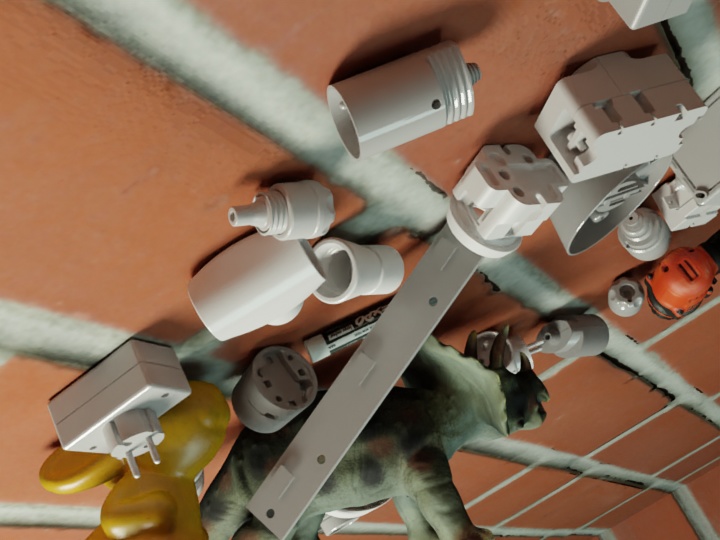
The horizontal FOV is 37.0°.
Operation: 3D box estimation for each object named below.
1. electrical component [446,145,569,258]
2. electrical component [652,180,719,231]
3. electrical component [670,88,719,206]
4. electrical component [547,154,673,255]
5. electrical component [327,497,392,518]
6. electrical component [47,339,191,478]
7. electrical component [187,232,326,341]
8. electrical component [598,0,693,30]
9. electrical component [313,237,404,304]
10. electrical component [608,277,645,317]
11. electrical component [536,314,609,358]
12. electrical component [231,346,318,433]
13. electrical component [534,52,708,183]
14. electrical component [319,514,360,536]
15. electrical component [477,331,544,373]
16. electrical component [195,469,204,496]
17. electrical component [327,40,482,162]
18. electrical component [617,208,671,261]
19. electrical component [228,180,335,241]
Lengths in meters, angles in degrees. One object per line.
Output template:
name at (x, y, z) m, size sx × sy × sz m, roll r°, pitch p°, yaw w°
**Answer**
electrical component at (0.095, -0.045, 0.725) m, size 0.078 × 0.058 × 0.057 m, roll -7°, pitch 145°, yaw -39°
electrical component at (0.285, -0.065, 0.900) m, size 0.066 × 0.048 × 0.055 m, roll -11°, pitch 158°, yaw -32°
electrical component at (0.281, -0.092, 0.822) m, size 0.061 × 0.061 × 0.096 m, roll -1°, pitch 144°, yaw -45°
electrical component at (0.176, -0.062, 0.768) m, size 0.099 × 0.064 × 0.099 m, roll -23°, pitch 155°, yaw -12°
electrical component at (-0.010, 0.185, 1.015) m, size 0.099 × 0.099 × 0.064 m, roll -20°, pitch 160°, yaw -18°
electrical component at (-0.157, 0.103, 0.728) m, size 0.083 × 0.075 × 0.047 m, roll -36°, pitch 154°, yaw 17°
electrical component at (-0.060, 0.013, 0.693) m, size 0.077 × 0.043 × 0.079 m, roll -31°, pitch 155°, yaw 5°
electrical component at (0.139, -0.162, 0.556) m, size 0.077 × 0.047 × 0.065 m, roll -21°, pitch 155°, yaw -18°
electrical component at (0.000, 0.000, 0.736) m, size 0.044 × 0.044 × 0.065 m, roll -43°, pitch 157°, yaw 29°
electrical component at (0.266, 0.031, 1.078) m, size 0.035 × 0.035 × 0.061 m, roll -28°, pitch 158°, yaw -1°
electrical component at (0.210, 0.066, 1.077) m, size 0.081 × 0.043 × 0.043 m, roll 1°, pitch 142°, yaw -47°
electrical component at (-0.068, 0.094, 0.831) m, size 0.055 × 0.055 × 0.047 m, roll -7°, pitch 152°, yaw -38°
electrical component at (0.165, -0.101, 0.690) m, size 0.089 × 0.055 × 0.050 m, roll -17°, pitch 153°, yaw -23°
electrical component at (-0.032, 0.242, 1.127) m, size 0.108 × 0.060 × 0.108 m, roll -29°, pitch 164°, yaw -9°
electrical component at (0.142, 0.087, 1.043) m, size 0.079 × 0.043 × 0.077 m, roll -22°, pitch 155°, yaw -6°
electrical component at (-0.153, 0.169, 0.899) m, size 0.045 × 0.045 × 0.055 m, roll -20°, pitch 155°, yaw -18°
electrical component at (0.028, -0.093, 0.579) m, size 0.081 × 0.043 × 0.043 m, roll -23°, pitch 155°, yaw -11°
electrical component at (0.240, -0.034, 0.917) m, size 0.040 × 0.040 × 0.078 m, roll -35°, pitch 154°, yaw 15°
electrical component at (-0.047, -0.034, 0.628) m, size 0.061 × 0.035 × 0.035 m, roll -8°, pitch 149°, yaw -33°
